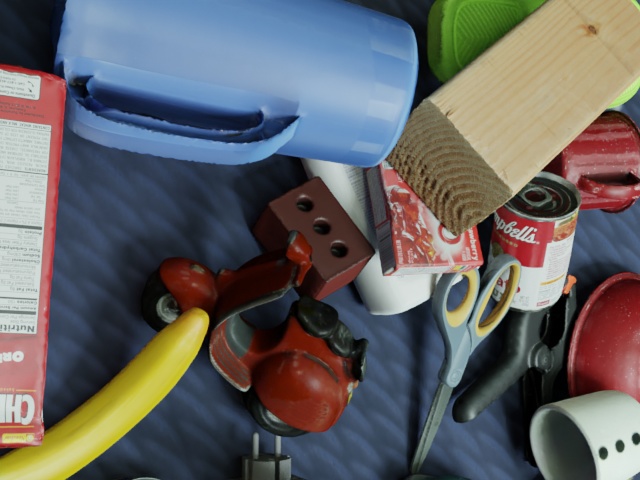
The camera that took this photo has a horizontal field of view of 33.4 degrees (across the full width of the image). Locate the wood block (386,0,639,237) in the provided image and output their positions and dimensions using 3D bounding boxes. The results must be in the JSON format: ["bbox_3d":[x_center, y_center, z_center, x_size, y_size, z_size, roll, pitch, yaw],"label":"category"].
[{"bbox_3d":[0.154,-0.106,0.798,0.205,0.090,0.091,-40,88,-28],"label":"wood block"}]

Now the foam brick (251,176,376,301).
[{"bbox_3d":[-0.005,0.001,0.814,0.052,0.051,0.078,-30,75,-29],"label":"foam brick"}]

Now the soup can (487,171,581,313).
[{"bbox_3d":[0.177,0.002,0.896,0.068,0.069,0.102,-23,134,-27],"label":"soup can"}]

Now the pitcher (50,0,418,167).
[{"bbox_3d":[-0.061,-0.117,0.724,0.242,0.145,0.149,11,88,-14],"label":"pitcher"}]

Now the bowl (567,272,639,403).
[{"bbox_3d":[0.295,0.111,0.971,0.161,0.055,0.162,-4,96,-40],"label":"bowl"}]

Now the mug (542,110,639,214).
[{"bbox_3d":[0.230,-0.061,0.929,0.081,0.117,0.093,-5,119,-24],"label":"mug"}]

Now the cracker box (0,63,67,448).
[{"bbox_3d":[-0.210,0.011,0.655,0.072,0.164,0.214,5,86,-27],"label":"cracker box"}]

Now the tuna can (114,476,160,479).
[{"bbox_3d":[-0.130,0.211,0.753,0.086,0.034,0.086,12,69,-34],"label":"tuna can"}]

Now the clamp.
[{"bbox_3d":[0.176,0.104,0.932,0.120,0.039,0.171,25,75,-40],"label":"clamp"}]

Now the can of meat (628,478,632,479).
[{"bbox_3d":[0.246,0.250,0.944,0.102,0.057,0.084,42,71,4],"label":"can of meat"}]

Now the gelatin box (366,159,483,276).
[{"bbox_3d":[0.078,-0.019,0.804,0.073,0.030,0.089,-2,73,-22],"label":"gelatin box"}]

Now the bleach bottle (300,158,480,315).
[{"bbox_3d":[0.035,-0.072,0.850,0.102,0.068,0.251,-28,99,-26],"label":"bleach bottle"}]

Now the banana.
[{"bbox_3d":[-0.152,0.120,0.733,0.197,0.069,0.037,-37,75,-11],"label":"banana"}]

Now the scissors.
[{"bbox_3d":[0.098,0.097,0.859,0.096,0.016,0.202,26,95,-44],"label":"scissors"}]
